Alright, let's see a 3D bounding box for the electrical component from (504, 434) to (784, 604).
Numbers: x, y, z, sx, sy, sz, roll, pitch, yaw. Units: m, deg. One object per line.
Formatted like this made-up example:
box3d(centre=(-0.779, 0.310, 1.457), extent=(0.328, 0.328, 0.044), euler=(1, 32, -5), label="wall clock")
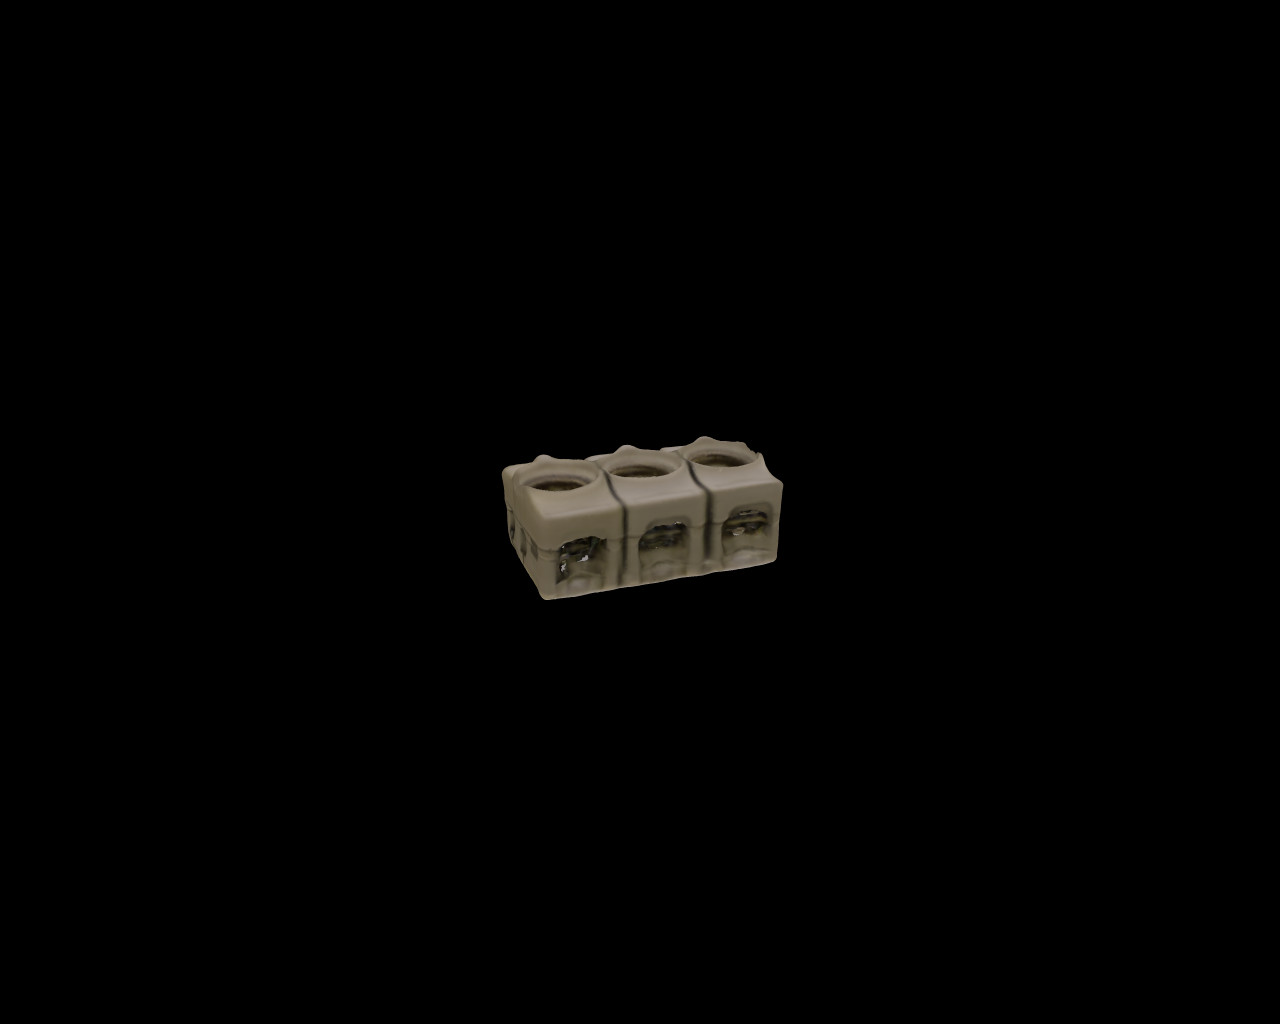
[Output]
box3d(centre=(0.001, -0.003, 0.650), extent=(0.150, 0.061, 0.089), euler=(-8, 24, -18), label="electrical component")
